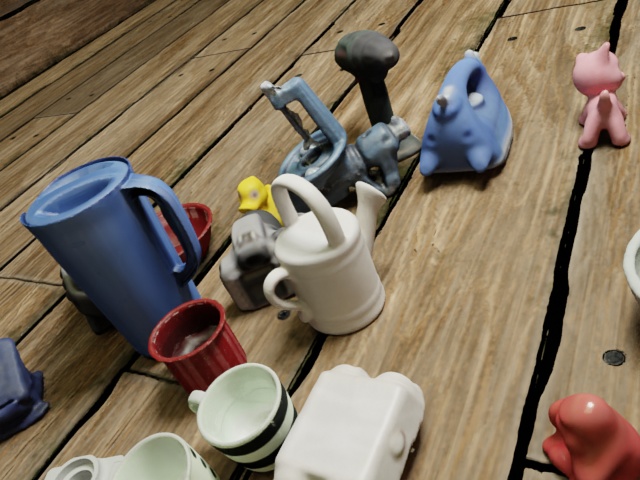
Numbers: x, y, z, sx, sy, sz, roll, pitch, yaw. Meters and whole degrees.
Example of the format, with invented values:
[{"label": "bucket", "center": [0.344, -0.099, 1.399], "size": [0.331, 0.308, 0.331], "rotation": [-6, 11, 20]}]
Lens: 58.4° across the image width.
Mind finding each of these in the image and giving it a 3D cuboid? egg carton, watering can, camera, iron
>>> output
[{"label": "egg carton", "center": [0.028, 0.181, 0.506], "size": [0.107, 0.069, 0.150], "rotation": [2, 42, 32]}, {"label": "watering can", "center": [0.004, 0.002, 0.648], "size": [0.100, 0.194, 0.173], "rotation": [4, 43, 34]}, {"label": "camera", "center": [-0.066, 0.002, 0.770], "size": [0.143, 0.101, 0.136], "rotation": [-22, 35, 2]}, {"label": "iron", "center": [0.218, -0.205, 0.848], "size": [0.118, 0.142, 0.258], "rotation": [0, 41, 30]}]

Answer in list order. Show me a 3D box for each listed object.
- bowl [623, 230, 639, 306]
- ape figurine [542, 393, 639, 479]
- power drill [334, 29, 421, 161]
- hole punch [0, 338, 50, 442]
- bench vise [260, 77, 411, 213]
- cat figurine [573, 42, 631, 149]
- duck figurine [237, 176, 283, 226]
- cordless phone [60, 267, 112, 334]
[{"label": "bowl", "center": [0.356, 0.044, 0.496], "size": [0.167, 0.075, 0.167], "rotation": [-15, 35, 11]}, {"label": "ape figurine", "center": [0.202, 0.147, 0.431], "size": [0.076, 0.092, 0.078], "rotation": [-2, 40, 28]}, {"label": "power drill", "center": [0.092, -0.231, 0.896], "size": [0.075, 0.209, 0.229], "rotation": [-26, 35, -3]}, {"label": "hole punch", "center": [-0.414, 0.193, 0.723], "size": [0.109, 0.091, 0.100], "rotation": [-30, 35, -9]}, {"label": "bench vise", "center": [0.014, -0.151, 0.823], "size": [0.207, 0.220, 0.121], "rotation": [-30, 35, -10]}, {"label": "cat figurine", "center": [0.379, -0.204, 0.776], "size": [0.067, 0.118, 0.128], "rotation": [-6, 38, 24]}, {"label": "duck figurine", "center": [-0.094, -0.059, 0.881], "size": [0.077, 0.086, 0.104], "rotation": [-6, 38, 24]}, {"label": "cordless phone", "center": [-0.339, 0.027, 0.818], "size": [0.094, 0.185, 0.147], "rotation": [-36, 37, -17]}]
